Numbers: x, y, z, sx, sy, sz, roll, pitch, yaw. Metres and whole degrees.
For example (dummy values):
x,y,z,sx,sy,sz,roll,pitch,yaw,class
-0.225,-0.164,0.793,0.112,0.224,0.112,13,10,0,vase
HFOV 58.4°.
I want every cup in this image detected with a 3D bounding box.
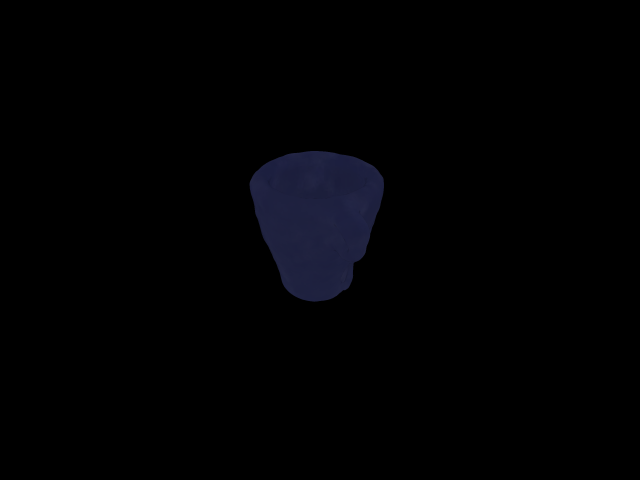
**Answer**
x,y,z,sx,sy,sz,roll,pitch,yaw,class
0.004,0.001,0.400,0.092,0.095,0.117,-12,33,-19,cup
